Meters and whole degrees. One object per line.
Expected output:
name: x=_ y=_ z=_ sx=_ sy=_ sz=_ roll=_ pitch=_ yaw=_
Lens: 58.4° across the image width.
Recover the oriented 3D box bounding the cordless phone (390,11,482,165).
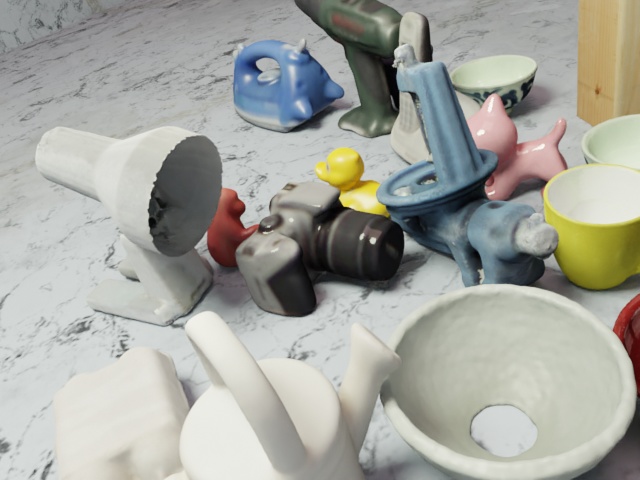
cordless phone: x=0.140 y=-0.183 z=0.718 sx=0.094 sy=0.185 sz=0.147 roll=-26 pitch=36 yaw=-14

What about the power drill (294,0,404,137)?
power drill: x=0.053 y=-0.268 z=0.853 sx=0.076 sy=0.209 sz=0.228 roll=-34 pitch=38 yaw=-24

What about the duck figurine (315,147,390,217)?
duck figurine: x=0.039 y=-0.069 z=0.687 sx=0.104 sy=0.086 sz=0.078 roll=9 pitch=41 yaw=31

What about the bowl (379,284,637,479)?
bowl: x=0.128 y=0.112 z=0.406 sx=0.167 sy=0.075 sz=0.167 roll=-11 pitch=35 yaw=8

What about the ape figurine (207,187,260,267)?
ape figurine: x=-0.103 y=-0.020 z=0.669 sx=0.076 sy=0.092 sz=0.077 roll=-27 pitch=36 yaw=-15

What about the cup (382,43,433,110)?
cup: x=0.134 y=-0.262 z=0.913 sx=0.091 sy=0.095 sz=0.117 roll=-17 pitch=34 yaw=-1

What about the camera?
camera: x=0.005 y=0.002 z=0.587 sx=0.136 sy=0.101 sz=0.143 roll=12 pitch=43 yaw=34

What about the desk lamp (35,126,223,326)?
desk lamp: x=-0.187 y=-0.018 z=0.591 sx=0.202 sy=0.214 sz=0.118 roll=5 pitch=40 yaw=28

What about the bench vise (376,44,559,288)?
bench vise: x=0.134 y=-0.066 z=0.525 sx=0.206 sy=0.220 sz=0.122 roll=20 pitch=48 yaw=41

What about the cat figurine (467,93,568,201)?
cat figurine: x=0.212 y=-0.105 z=0.640 sx=0.127 sy=0.118 sz=0.067 roll=-4 pitch=36 yaw=17

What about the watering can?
watering can: x=-0.028 y=0.116 z=0.356 sx=0.100 sy=0.194 sz=0.173 roll=14 pitch=44 yaw=36

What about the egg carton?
egg carton: x=-0.156 y=0.155 z=0.463 sx=0.107 sy=0.069 sz=0.150 roll=-26 pitch=36 yaw=-14

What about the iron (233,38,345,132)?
iron: x=-0.088 y=-0.281 z=0.987 sx=0.257 sy=0.142 sz=0.119 roll=20 pitch=48 yaw=40
